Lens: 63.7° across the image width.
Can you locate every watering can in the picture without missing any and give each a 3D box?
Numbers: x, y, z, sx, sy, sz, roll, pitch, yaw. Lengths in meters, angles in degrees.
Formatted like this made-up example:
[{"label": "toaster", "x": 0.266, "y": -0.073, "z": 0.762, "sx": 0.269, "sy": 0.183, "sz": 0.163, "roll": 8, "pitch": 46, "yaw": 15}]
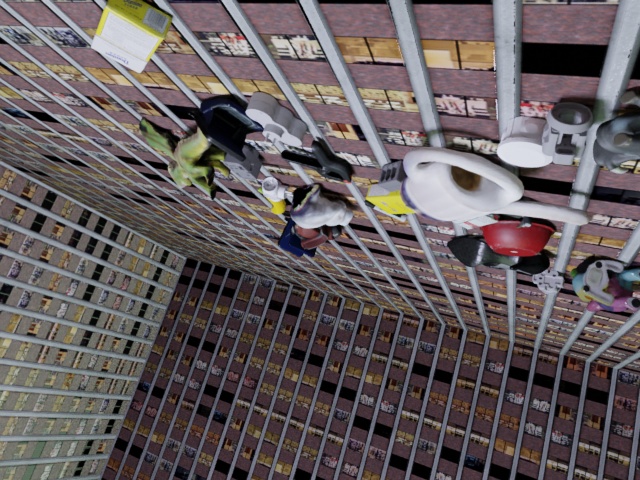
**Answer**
[{"label": "watering can", "x": 0.296, "y": -0.081, "z": 0.958, "sx": 0.346, "sy": 0.105, "sz": 0.223, "roll": 22, "pitch": 167, "yaw": -15}]

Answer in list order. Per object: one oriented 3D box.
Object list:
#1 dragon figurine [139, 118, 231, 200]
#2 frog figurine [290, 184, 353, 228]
[{"label": "dragon figurine", "x": -0.349, "y": -0.222, "z": 1.280, "sx": 0.243, "sy": 0.124, "sz": 0.403, "roll": 25, "pitch": 159, "yaw": 5}, {"label": "frog figurine", "x": 0.004, "y": -0.069, "z": 1.376, "sx": 0.158, "sy": 0.125, "sz": 0.136, "roll": 38, "pitch": 138, "yaw": -26}]
